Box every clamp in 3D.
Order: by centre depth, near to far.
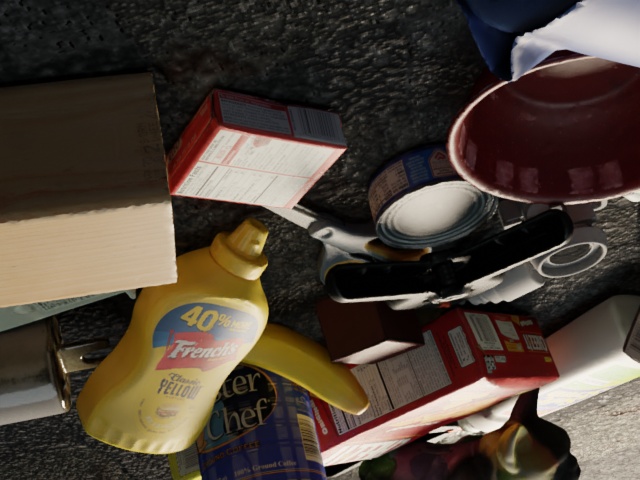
[{"bbox_3d":[0.100,0.023,0.774,0.164,0.036,0.210,-15,169,9],"label":"clamp"},{"bbox_3d":[0.067,0.211,1.151,0.171,0.039,0.120,-22,156,8],"label":"clamp"}]

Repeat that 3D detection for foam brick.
[{"bbox_3d":[0.040,0.067,0.853,0.053,0.051,0.078,-24,163,23],"label":"foam brick"}]

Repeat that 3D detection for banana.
[{"bbox_3d":[-0.056,0.095,0.847,0.197,0.069,0.037,6,178,-5],"label":"banana"}]

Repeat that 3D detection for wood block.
[{"bbox_3d":[-0.187,-0.021,0.580,0.206,0.090,0.091,-8,151,-9],"label":"wood block"}]

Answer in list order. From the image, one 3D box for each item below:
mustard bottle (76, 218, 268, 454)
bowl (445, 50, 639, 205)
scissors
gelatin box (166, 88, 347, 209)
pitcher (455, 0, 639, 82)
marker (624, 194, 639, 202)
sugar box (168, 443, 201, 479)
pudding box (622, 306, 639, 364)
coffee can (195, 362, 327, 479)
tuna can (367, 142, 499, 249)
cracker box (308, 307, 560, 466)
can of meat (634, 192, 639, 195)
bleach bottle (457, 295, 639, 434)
[{"bbox_3d":[-0.091,0.065,0.762,0.096,0.058,0.192,18,113,-35],"label":"mustard bottle"},{"bbox_3d":[0.154,-0.083,0.631,0.162,0.055,0.162,0,153,0],"label":"bowl"},{"bbox_3d":[-0.005,0.001,0.770,0.201,0.016,0.096,12,142,-38],"label":"scissors"},{"bbox_3d":[-0.040,-0.053,0.645,0.089,0.030,0.073,7,147,-30],"label":"gelatin box"},{"bbox_3d":[0.188,-0.141,0.481,0.242,0.145,0.149,9,153,-31],"label":"pitcher"},{"bbox_3d":[0.198,-0.052,0.759,0.020,0.020,0.120,-33,146,31],"label":"marker"},{"bbox_3d":[-0.083,0.197,1.006,0.048,0.093,0.176,-23,151,18],"label":"sugar box"},{"bbox_3d":[0.323,0.059,0.932,0.089,0.039,0.113,11,107,-35],"label":"pudding box"},{"bbox_3d":[-0.055,0.154,0.892,0.102,0.140,0.103,-10,151,-6],"label":"coffee can"},{"bbox_3d":[0.076,-0.030,0.732,0.086,0.034,0.086,-10,151,-6],"label":"tuna can"},{"bbox_3d":[0.086,0.138,0.968,0.214,0.072,0.163,-31,158,27],"label":"cracker box"},{"bbox_3d":[0.260,-0.065,0.725,0.083,0.057,0.102,14,141,-35],"label":"can of meat"},{"bbox_3d":[0.235,0.138,1.069,0.102,0.068,0.251,9,147,-35],"label":"bleach bottle"}]
